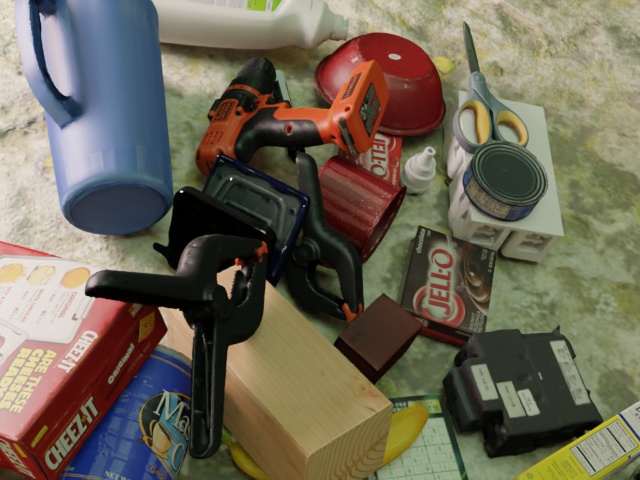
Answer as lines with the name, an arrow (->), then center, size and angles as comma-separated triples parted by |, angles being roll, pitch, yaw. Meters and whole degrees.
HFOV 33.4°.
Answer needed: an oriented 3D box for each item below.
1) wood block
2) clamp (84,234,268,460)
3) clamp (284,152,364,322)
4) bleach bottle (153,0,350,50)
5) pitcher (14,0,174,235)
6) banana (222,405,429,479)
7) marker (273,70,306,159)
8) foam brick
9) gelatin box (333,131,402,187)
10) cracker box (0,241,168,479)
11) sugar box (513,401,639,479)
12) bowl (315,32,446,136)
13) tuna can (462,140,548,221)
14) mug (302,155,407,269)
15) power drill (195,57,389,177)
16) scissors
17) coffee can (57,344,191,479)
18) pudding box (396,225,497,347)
wood block -> -0.041, 0.123, 0.927 | 0.090, 0.090, 0.206 | -26, 51, -30
clamp -> -0.089, 0.065, 0.858 | 0.164, 0.036, 0.209 | 64, 31, -9
clamp -> -0.007, 0.001, 1.055 | 0.171, 0.120, 0.039 | 45, 26, 10
bleach bottle -> -0.092, -0.256, 1.217 | 0.250, 0.068, 0.102 | 9, 50, -5
pitcher -> -0.221, -0.134, 1.060 | 0.149, 0.145, 0.243 | -4, 60, -16
banana -> 0.007, 0.186, 0.954 | 0.197, 0.037, 0.069 | -2, 63, -10
marker -> -0.037, -0.140, 1.197 | 0.020, 0.020, 0.121 | -2, 56, -20
foam brick -> 0.052, 0.100, 1.033 | 0.053, 0.051, 0.078 | 41, 53, 13
gelatin box -> 0.051, -0.085, 1.180 | 0.073, 0.030, 0.089 | 14, 53, -8
cracker box -> -0.256, 0.089, 0.865 | 0.214, 0.072, 0.164 | 13, 51, 30
sugar box -> 0.237, 0.213, 0.986 | 0.175, 0.093, 0.048 | -25, 67, -32
bowl -> 0.078, -0.191, 1.231 | 0.162, 0.055, 0.162 | 11, 42, -10
tuna can -> 0.195, -0.062, 1.129 | 0.086, 0.034, 0.086 | 9, 53, -12
mug -> 0.025, -0.025, 1.099 | 0.081, 0.093, 0.117 | 30, 79, 11
power drill -> -0.026, -0.140, 1.124 | 0.188, 0.057, 0.184 | -5, 44, 26
scissors -> 0.197, -0.169, 1.218 | 0.096, 0.016, 0.201 | 19, 52, -6
coffee can -> -0.160, 0.167, 0.883 | 0.102, 0.103, 0.140 | 19, 52, -4
pudding box -> 0.129, 0.049, 1.103 | 0.090, 0.039, 0.113 | 19, 52, -4
